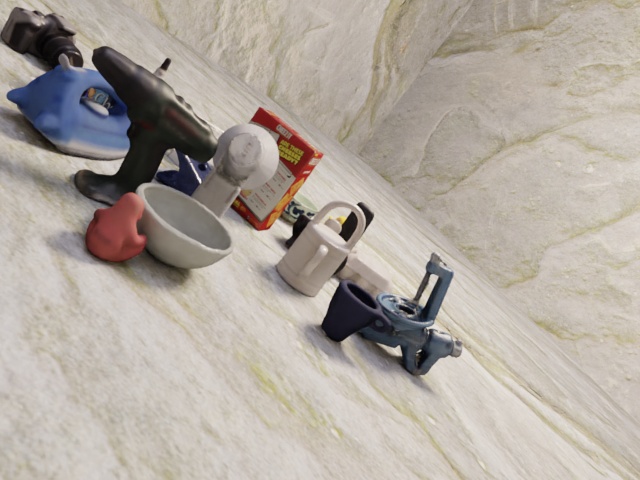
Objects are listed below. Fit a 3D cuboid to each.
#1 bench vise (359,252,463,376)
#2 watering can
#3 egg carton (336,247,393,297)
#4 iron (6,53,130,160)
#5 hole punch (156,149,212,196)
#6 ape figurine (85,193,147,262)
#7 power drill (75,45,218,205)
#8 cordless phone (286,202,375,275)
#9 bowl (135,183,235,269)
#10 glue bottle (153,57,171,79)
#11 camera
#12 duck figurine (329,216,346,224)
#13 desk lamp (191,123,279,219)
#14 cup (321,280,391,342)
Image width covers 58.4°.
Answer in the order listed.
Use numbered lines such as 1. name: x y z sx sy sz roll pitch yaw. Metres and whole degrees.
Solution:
1. bench vise: 0.203 0.138 1.117 0.208 0.219 0.121 31 16 -26
2. watering can: 0.008 0.003 1.120 0.101 0.194 0.172 31 16 -26
3. egg carton: 0.106 0.082 1.361 0.150 0.069 0.107 36 14 -9
4. iron: -0.386 -0.227 0.989 0.118 0.141 0.259 42 15 17
5. hole punch: -0.249 -0.134 1.133 0.101 0.091 0.109 38 14 -1
6. ape figurine: -0.261 -0.021 0.753 0.077 0.092 0.076 40 14 8
7. power drill: -0.281 -0.153 0.877 0.231 0.208 0.075 25 19 -41
8. cordless phone: 0.027 -0.026 1.271 0.147 0.185 0.094 41 15 12
9. bowl: -0.216 -0.009 0.858 0.168 0.074 0.167 35 15 -10
10. glue bottle: -0.374 -0.324 1.253 0.037 0.173 0.078 23 20 -45
11. camera: -0.575 -0.426 1.230 0.136 0.100 0.144 45 16 25
12. duck figurine: 0.049 -0.019 1.501 0.104 0.086 0.077 37 14 -5
13. desk lamp: -0.162 -0.101 0.993 0.118 0.213 0.203 36 14 -8
14. cup: 0.058 0.141 1.012 0.117 0.095 0.092 39 14 7
